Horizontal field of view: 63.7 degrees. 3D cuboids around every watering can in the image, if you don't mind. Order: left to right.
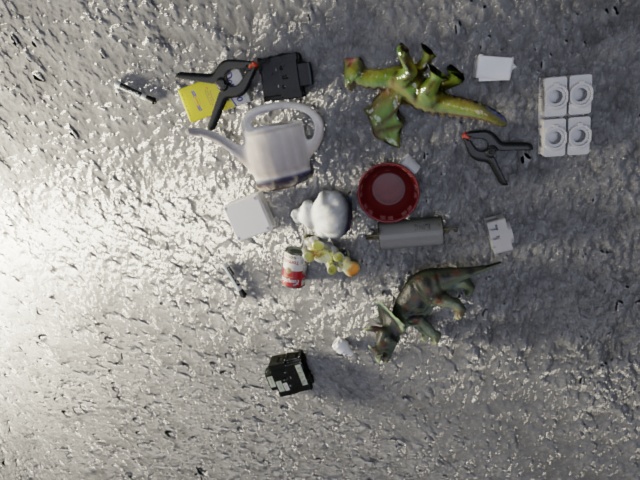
[{"bbox_3d":[-0.153,-0.232,1.331,0.348,0.105,0.222,-12,104,-2],"label":"watering can"}]

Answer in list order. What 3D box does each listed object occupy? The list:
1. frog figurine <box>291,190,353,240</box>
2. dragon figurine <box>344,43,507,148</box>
[{"bbox_3d":[0.004,-0.069,1.361,0.159,0.125,0.134,2,127,-4],"label":"frog figurine"},{"bbox_3d":[0.230,-0.336,1.279,0.410,0.124,0.238,39,125,-2],"label":"dragon figurine"}]
